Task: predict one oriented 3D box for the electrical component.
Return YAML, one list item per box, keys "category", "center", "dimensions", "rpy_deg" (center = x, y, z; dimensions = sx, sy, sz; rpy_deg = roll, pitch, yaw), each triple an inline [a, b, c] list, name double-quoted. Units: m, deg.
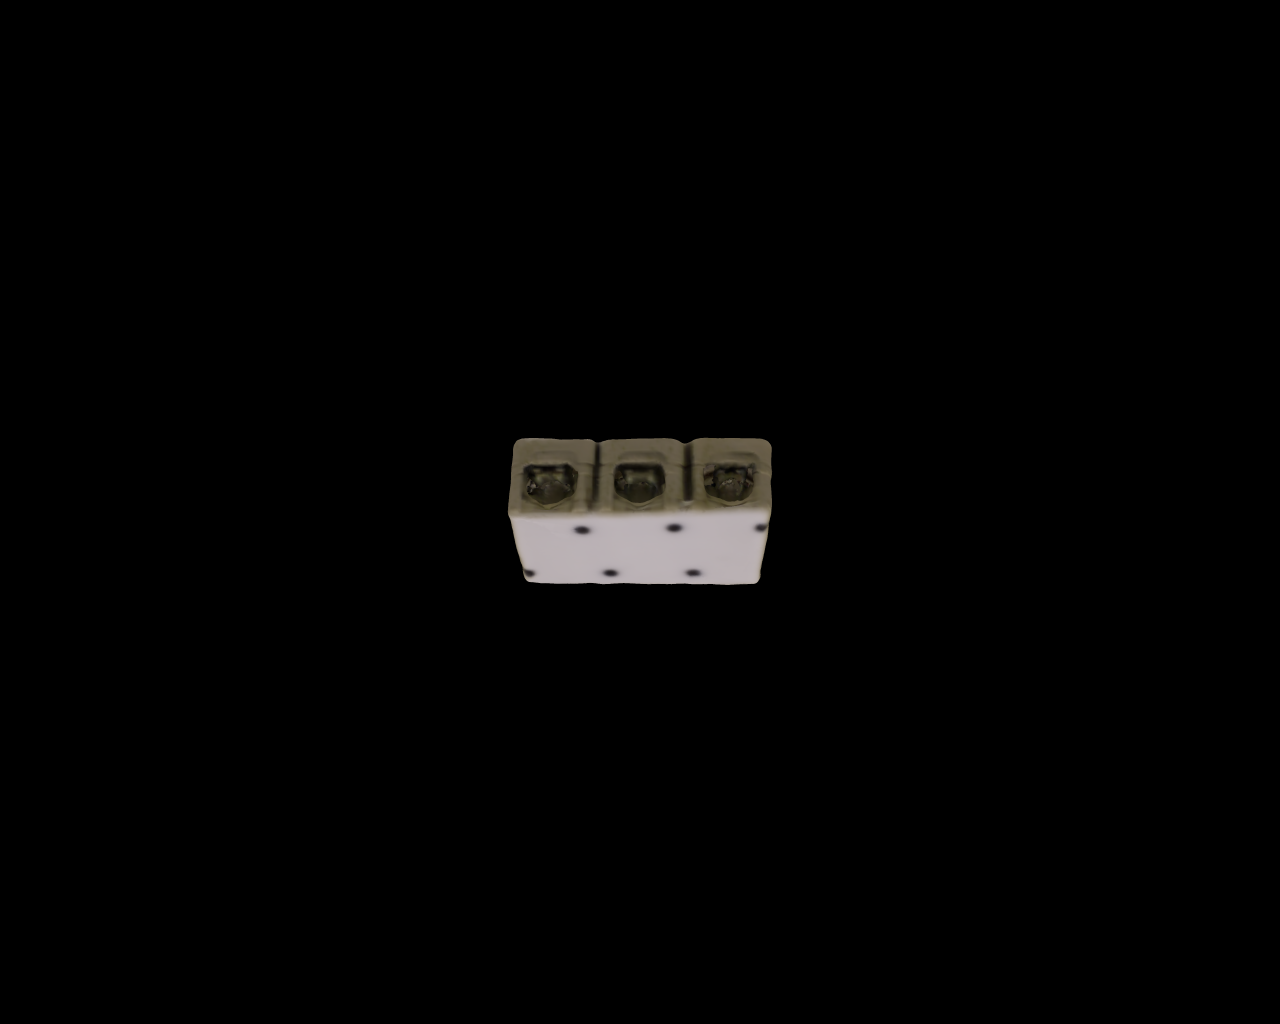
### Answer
- category: "electrical component"
  center: [0.001, -0.003, 0.650]
  dimensions: [0.150, 0.062, 0.089]
  rpy_deg: [0, -32, 0]
